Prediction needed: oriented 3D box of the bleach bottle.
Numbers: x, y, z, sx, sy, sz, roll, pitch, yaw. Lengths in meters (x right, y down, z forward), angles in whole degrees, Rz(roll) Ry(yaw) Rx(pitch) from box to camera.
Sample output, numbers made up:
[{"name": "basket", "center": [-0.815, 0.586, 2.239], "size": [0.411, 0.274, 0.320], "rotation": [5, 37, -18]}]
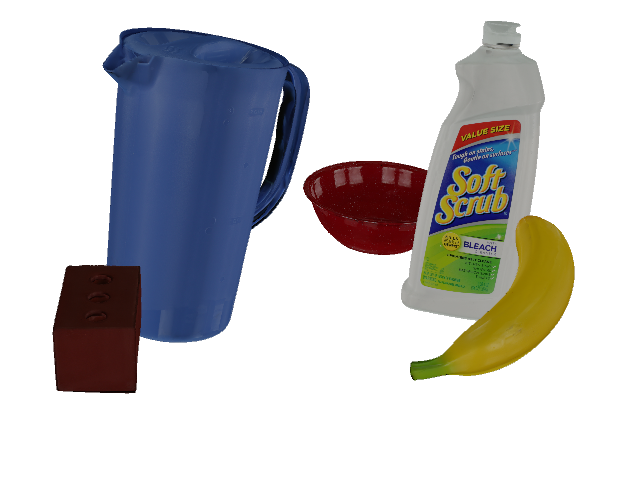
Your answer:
[{"name": "bleach bottle", "center": [0.132, -0.060, 0.913], "size": [0.103, 0.251, 0.068], "rotation": [9, 18, 15]}]

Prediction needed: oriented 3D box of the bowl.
[{"name": "bowl", "center": [0.061, -0.029, 1.113], "size": [0.162, 0.055, 0.162], "rotation": [3, 26, -2]}]

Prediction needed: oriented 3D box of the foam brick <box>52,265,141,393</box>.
[{"name": "foam brick", "center": [-0.147, 0.058, 0.712], "size": [0.053, 0.051, 0.078], "rotation": [1, 30, -8]}]

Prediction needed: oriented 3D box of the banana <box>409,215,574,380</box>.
[{"name": "banana", "center": [0.130, 0.033, 0.698], "size": [0.070, 0.037, 0.197], "rotation": [13, 34, 28]}]

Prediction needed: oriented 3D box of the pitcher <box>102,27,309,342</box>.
[{"name": "pitcher", "center": [-0.101, -0.046, 0.876], "size": [0.149, 0.243, 0.145], "rotation": [12, 20, 2]}]
